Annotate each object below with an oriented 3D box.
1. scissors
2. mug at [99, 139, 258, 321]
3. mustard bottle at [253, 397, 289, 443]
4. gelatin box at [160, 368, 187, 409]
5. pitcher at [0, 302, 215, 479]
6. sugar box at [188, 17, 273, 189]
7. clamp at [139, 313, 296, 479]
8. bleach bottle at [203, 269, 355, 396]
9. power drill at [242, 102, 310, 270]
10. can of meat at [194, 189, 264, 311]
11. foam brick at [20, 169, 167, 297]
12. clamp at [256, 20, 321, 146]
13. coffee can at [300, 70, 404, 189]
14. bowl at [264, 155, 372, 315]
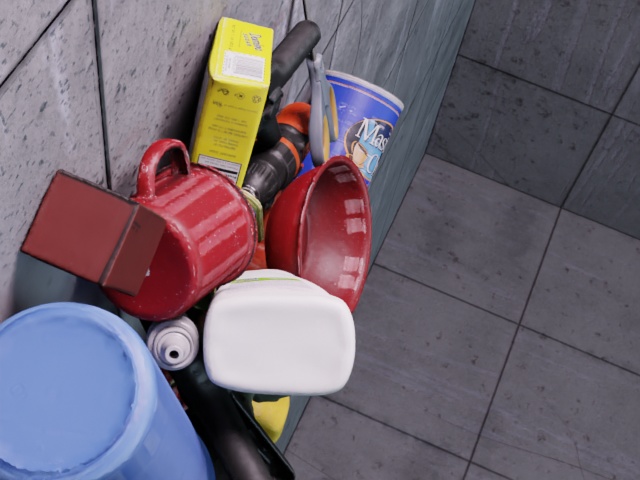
[{"bbox_3d":[-0.005,-0.144,0.995,0.201,0.016,0.096,71,22,-58],"label":"scissors"},{"bbox_3d":[-0.099,-0.008,0.705,0.081,0.093,0.117,-44,137,-62],"label":"mug"},{"bbox_3d":[-0.062,0.112,1.100,0.058,0.096,0.191,104,3,-50],"label":"mustard bottle"},{"bbox_3d":[-0.142,0.141,1.071,0.089,0.030,0.073,85,27,-77],"label":"gelatin box"},{"bbox_3d":[-0.141,0.141,0.662,0.145,0.149,0.243,-33,159,-15],"label":"pitcher"},{"bbox_3d":[-0.074,-0.062,0.781,0.093,0.048,0.176,-89,-168,-54],"label":"sugar box"},{"bbox_3d":[-0.079,0.113,0.786,0.036,0.210,0.164,-33,169,-2],"label":"clamp"},{"bbox_3d":[-0.032,0.057,0.808,0.251,0.102,0.068,-110,-158,-85],"label":"bleach bottle"},{"bbox_3d":[-0.057,-0.028,1.063,0.184,0.057,0.188,-58,168,-56],"label":"power drill"},{"bbox_3d":[-0.092,0.007,0.912,0.102,0.057,0.084,94,22,-68],"label":"can of meat"},{"bbox_3d":[-0.128,-0.003,0.618,0.078,0.051,0.053,64,48,-81],"label":"foam brick"},{"bbox_3d":[-0.052,-0.113,0.904,0.171,0.039,0.120,-45,154,-56],"label":"clamp"},{"bbox_3d":[0.022,-0.109,1.221,0.103,0.103,0.140,47,66,-82],"label":"coffee can"},{"bbox_3d":[-0.006,0.001,0.989,0.161,0.055,0.162,-17,109,-63],"label":"bowl"}]
